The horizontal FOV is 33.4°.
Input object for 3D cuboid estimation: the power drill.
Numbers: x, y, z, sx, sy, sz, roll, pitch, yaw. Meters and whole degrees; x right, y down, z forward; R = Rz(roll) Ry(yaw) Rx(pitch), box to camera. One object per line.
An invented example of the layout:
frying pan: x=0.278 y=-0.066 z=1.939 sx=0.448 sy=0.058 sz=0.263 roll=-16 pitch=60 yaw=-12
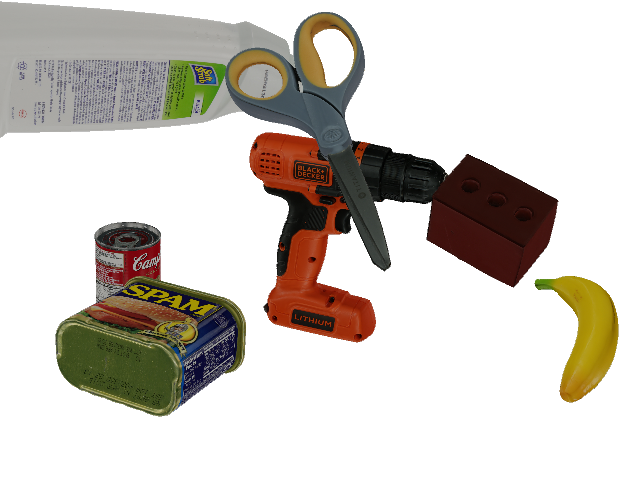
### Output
power drill: x=0.021 y=-0.003 z=0.992 sx=0.185 sy=0.188 sz=0.057 roll=11 pitch=22 yaw=18

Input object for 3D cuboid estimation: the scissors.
scissors: x=-0.011 y=-0.059 z=0.620 sx=0.096 sy=0.201 sz=0.016 roll=-8 pitch=-38 yaw=10

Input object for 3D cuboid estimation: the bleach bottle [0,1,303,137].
bleach bottle: x=-0.126 y=-0.123 z=0.805 sx=0.250 sy=0.068 sz=0.103 roll=1 pitch=-39 yaw=-15

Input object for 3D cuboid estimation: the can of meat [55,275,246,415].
can of meat: x=-0.115 y=0.070 z=0.721 sx=0.102 sy=0.057 sz=0.083 roll=13 pitch=22 yaw=23

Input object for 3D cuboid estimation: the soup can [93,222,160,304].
soup can: x=-0.201 y=0.040 z=1.118 sx=0.068 sy=0.102 sz=0.068 roll=3 pitch=23 yaw=-1

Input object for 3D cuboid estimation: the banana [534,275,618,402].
banana: x=0.254 y=0.086 z=1.028 sx=0.070 sy=0.037 sz=0.197 roll=-28 pitch=23 yaw=18

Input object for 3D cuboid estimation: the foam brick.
foam brick: x=0.124 y=-0.014 z=0.773 sx=0.078 sy=0.053 sz=0.051 roll=30 pitch=-34 yaw=20
